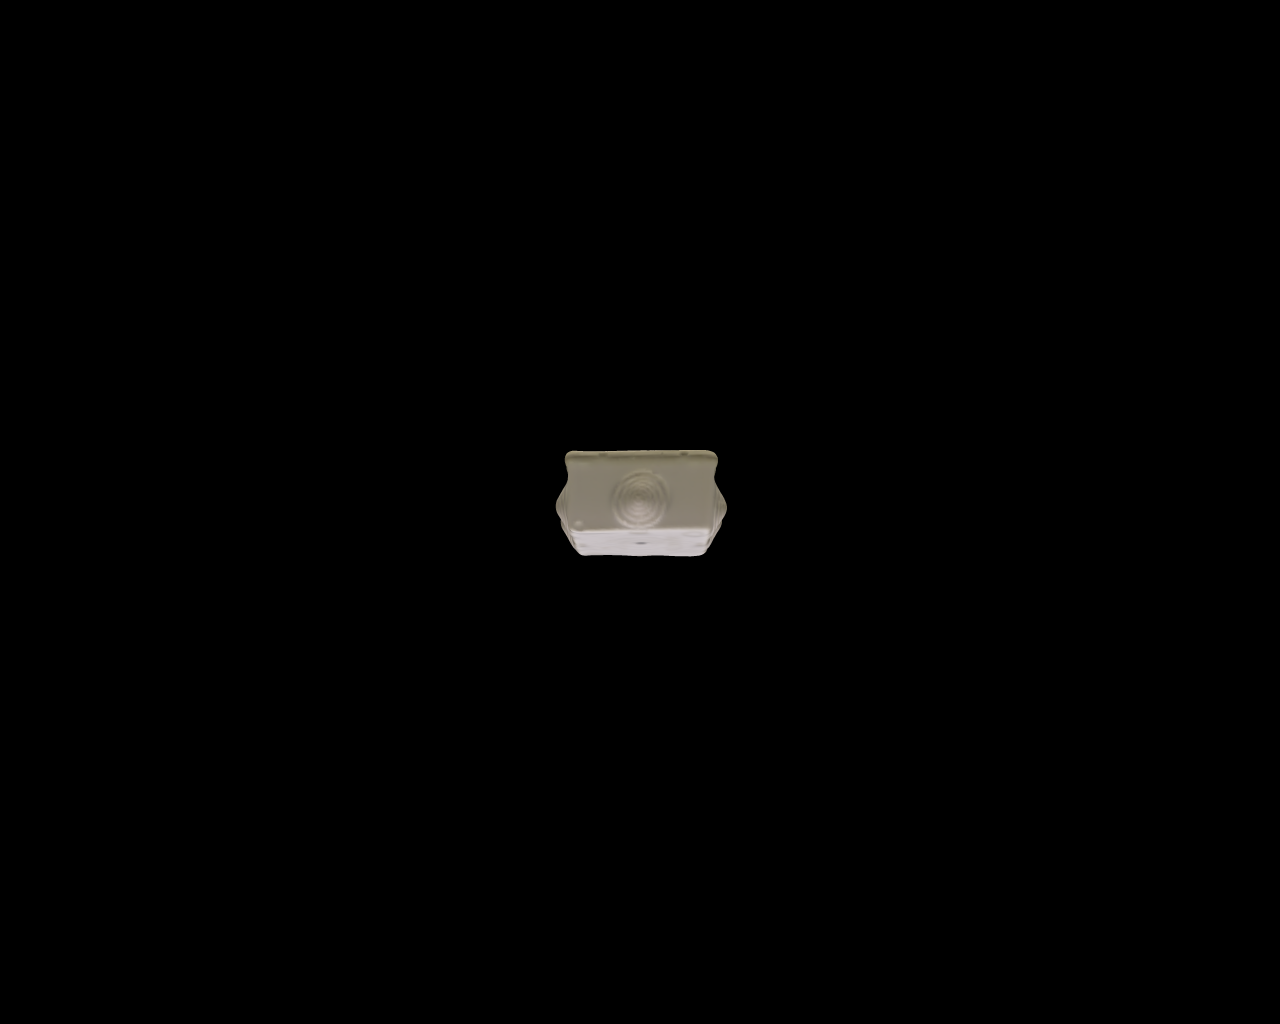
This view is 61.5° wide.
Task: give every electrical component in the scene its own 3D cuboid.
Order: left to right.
[{"bbox_3d":[0.001,-0.003,0.650,0.100,0.048,0.099,0,-13,0],"label":"electrical component"}]
